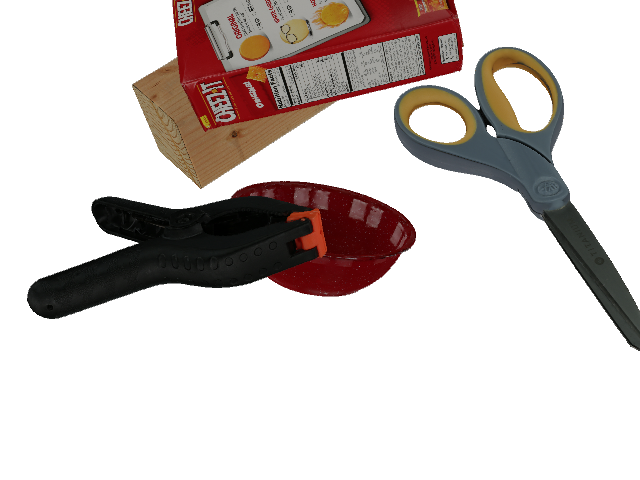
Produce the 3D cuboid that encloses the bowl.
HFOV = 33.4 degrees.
[{"bbox_3d":[-0.002,0.003,0.911,0.162,0.055,0.162,9,22,-4],"label":"bowl"}]

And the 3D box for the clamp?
[{"bbox_3d":[-0.085,0.008,0.628,0.172,0.039,0.120,-3,35,23],"label":"clamp"}]

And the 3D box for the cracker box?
[{"bbox_3d":[-0.007,-0.188,0.853,0.214,0.164,0.072,-13,-34,5],"label":"cracker box"}]

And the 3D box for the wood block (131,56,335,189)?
[{"bbox_3d":[-0.068,-0.156,1.061,0.206,0.091,0.090,-35,48,-16],"label":"wood block"}]

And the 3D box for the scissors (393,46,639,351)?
[{"bbox_3d":[0.088,-0.023,0.509,0.096,0.201,0.016,-7,-42,6],"label":"scissors"}]
